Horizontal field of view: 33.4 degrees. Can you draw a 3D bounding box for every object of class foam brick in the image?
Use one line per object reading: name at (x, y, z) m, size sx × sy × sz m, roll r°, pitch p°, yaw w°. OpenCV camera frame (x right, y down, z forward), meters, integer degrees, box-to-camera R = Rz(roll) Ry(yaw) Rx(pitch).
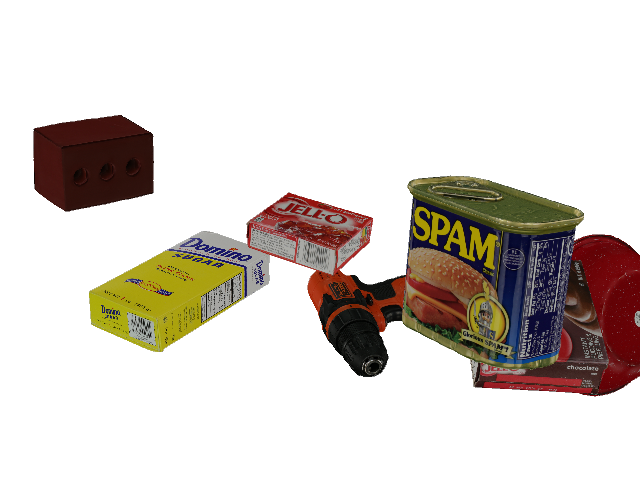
foam brick at (-0.175, -0.061, 0.824) m, size 0.078 × 0.053 × 0.051 m, roll -15°, pitch 32°, yaw -34°

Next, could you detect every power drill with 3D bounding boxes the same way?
power drill at (0.092, 0.074, 1.119) m, size 0.187 × 0.057 × 0.184 m, roll -7°, pitch 29°, yaw -14°

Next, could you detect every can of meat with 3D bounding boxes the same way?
can of meat at (0.091, 0.016, 0.592) m, size 0.057 × 0.084 × 0.102 m, roll -8°, pitch 20°, yaw -33°

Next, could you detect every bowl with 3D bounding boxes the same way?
bowl at (0.289, 0.074, 1.039) m, size 0.161 × 0.162 × 0.055 m, roll 0°, pitch 0°, yaw -28°

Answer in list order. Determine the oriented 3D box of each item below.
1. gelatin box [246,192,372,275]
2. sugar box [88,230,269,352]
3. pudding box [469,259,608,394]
gelatin box at (-0.009, -0.008, 0.940) m, size 0.089 × 0.030 × 0.073 m, roll 18°, pitch 30°, yaw 22°
sugar box at (-0.140, 0.047, 1.088) m, size 0.093 × 0.048 × 0.175 m, roll 18°, pitch 34°, yaw 29°
pudding box at (0.152, 0.059, 0.779) m, size 0.090 × 0.039 × 0.113 m, roll 4°, pitch 37°, yaw -2°
